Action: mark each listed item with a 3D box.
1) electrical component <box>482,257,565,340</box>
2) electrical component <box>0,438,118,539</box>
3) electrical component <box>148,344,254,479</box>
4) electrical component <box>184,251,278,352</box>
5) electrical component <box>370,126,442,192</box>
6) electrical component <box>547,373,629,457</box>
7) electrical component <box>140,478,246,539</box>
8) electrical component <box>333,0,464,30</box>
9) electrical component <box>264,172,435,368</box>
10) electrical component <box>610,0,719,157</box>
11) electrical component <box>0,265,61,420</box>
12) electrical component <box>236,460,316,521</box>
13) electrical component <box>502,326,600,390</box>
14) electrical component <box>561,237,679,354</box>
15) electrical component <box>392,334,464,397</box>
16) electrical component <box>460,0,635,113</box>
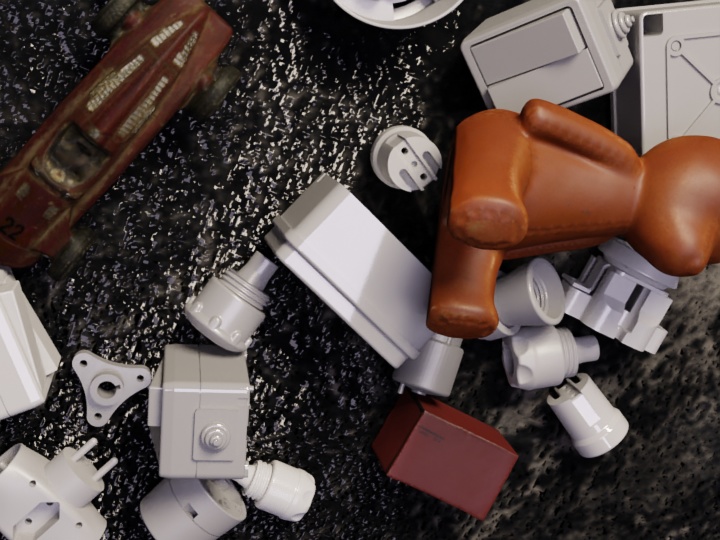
[{"bbox_3d":[0.099,0.020,0.700,0.055,0.045,0.045,-18,111,37],"label":"electrical component"},{"bbox_3d":[-0.192,0.141,0.691,0.079,0.043,0.077,-42,107,1],"label":"electrical component"},{"bbox_3d":[-0.100,0.088,0.667,0.061,0.096,0.061,2,103,-10],"label":"electrical component"},{"bbox_3d":[-0.077,0.017,0.682,0.048,0.048,0.062,38,88,-16],"label":"electrical component"},{"bbox_3d":[0.030,-0.069,0.677,0.040,0.046,0.040,-2,103,-9],"label":"electrical component"},{"bbox_3d":[0.157,0.100,0.744,0.040,0.040,0.046,-37,101,0],"label":"electrical component"},{"bbox_3d":[-0.110,0.155,0.704,0.047,0.055,0.055,-40,107,5],"label":"electrical component"},{"bbox_3d":[0.018,-0.193,0.636,0.099,0.064,0.099,-2,104,-9],"label":"electrical component"},{"bbox_3d":[0.000,0.000,0.673,0.057,0.078,0.113,-46,106,0],"label":"electrical component"},{"bbox_3d":[0.220,-0.117,0.693,0.109,0.056,0.108,-7,105,-8],"label":"electrical component"},{"bbox_3d":[-0.227,0.038,0.651,0.061,0.061,0.096,-20,106,-5],"label":"electrical component"},{"bbox_3d":[-0.063,0.143,0.719,0.061,0.035,0.035,25,98,-12],"label":"electrical component"},{"bbox_3d":[0.130,0.057,0.727,0.062,0.043,0.043,-8,105,-10],"label":"electrical component"},{"bbox_3d":[0.176,0.014,0.717,0.078,0.058,0.057,24,101,-14],"label":"electrical component"},{"bbox_3d":[0.050,0.048,0.713,0.040,0.040,0.078,20,86,-14],"label":"electrical component"},{"bbox_3d":[0.118,-0.131,0.647,0.096,0.061,0.061,-17,109,33],"label":"electrical component"}]
